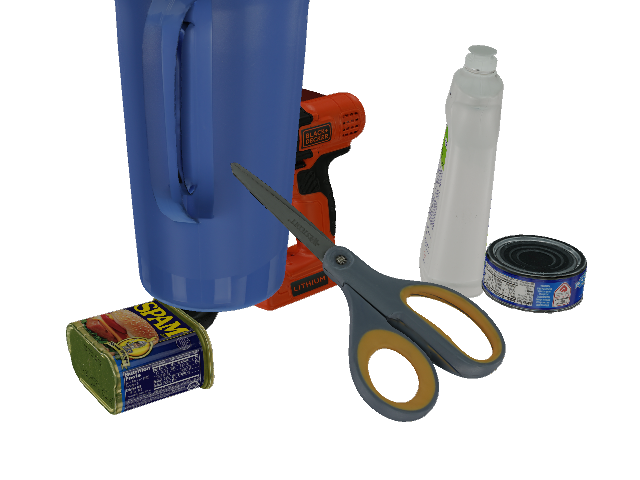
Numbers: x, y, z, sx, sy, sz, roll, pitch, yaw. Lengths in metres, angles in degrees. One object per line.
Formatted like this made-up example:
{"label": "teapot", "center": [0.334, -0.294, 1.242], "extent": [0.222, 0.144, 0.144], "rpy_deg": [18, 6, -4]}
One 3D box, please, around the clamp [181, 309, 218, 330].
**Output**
{"label": "clamp", "center": [-0.133, 0.072, 1.223], "extent": [0.120, 0.039, 0.171], "rpy_deg": [-1, 30, 28]}

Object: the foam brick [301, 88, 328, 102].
{"label": "foam brick", "center": [-0.026, -0.148, 1.273], "extent": [0.078, 0.053, 0.051], "rpy_deg": [17, 31, 20]}

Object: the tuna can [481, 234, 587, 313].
{"label": "tuna can", "center": [0.180, 0.027, 0.901], "extent": [0.086, 0.034, 0.086], "rpy_deg": [2, 25, -1]}

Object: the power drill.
{"label": "power drill", "center": [-0.038, -0.033, 0.974], "extent": [0.184, 0.188, 0.057], "rpy_deg": [-19, 33, -32]}

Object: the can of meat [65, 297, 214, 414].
{"label": "can of meat", "center": [-0.147, 0.091, 0.860], "extent": [0.083, 0.057, 0.102], "rpy_deg": [-15, 26, -31]}

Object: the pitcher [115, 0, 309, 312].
{"label": "pitcher", "center": [-0.078, -0.073, 0.736], "extent": [0.149, 0.243, 0.145], "rpy_deg": [-14, 29, -32]}

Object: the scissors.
{"label": "scissors", "center": [0.008, 0.031, 0.611], "extent": [0.202, 0.096, 0.016], "rpy_deg": [29, -31, 14]}

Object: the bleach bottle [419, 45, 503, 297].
{"label": "bleach bottle", "center": [0.148, -0.072, 1.089], "extent": [0.068, 0.251, 0.102], "rpy_deg": [4, 30, -1]}
